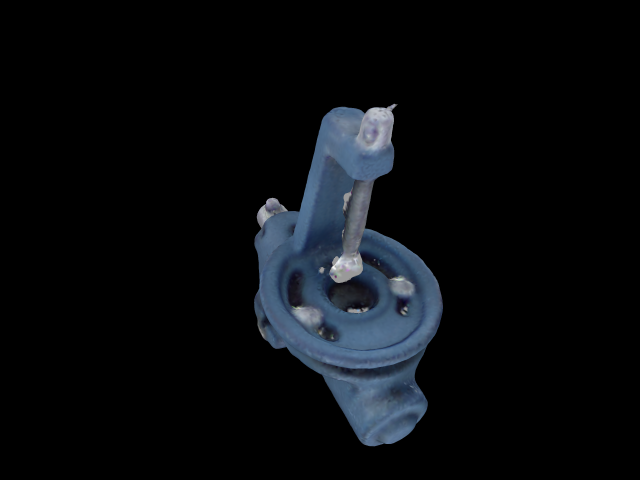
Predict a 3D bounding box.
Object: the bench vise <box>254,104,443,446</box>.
[{"bbox_3d":[-0.005,0.005,0.393,0.206,0.220,0.122,26,38,38],"label":"bench vise"}]
